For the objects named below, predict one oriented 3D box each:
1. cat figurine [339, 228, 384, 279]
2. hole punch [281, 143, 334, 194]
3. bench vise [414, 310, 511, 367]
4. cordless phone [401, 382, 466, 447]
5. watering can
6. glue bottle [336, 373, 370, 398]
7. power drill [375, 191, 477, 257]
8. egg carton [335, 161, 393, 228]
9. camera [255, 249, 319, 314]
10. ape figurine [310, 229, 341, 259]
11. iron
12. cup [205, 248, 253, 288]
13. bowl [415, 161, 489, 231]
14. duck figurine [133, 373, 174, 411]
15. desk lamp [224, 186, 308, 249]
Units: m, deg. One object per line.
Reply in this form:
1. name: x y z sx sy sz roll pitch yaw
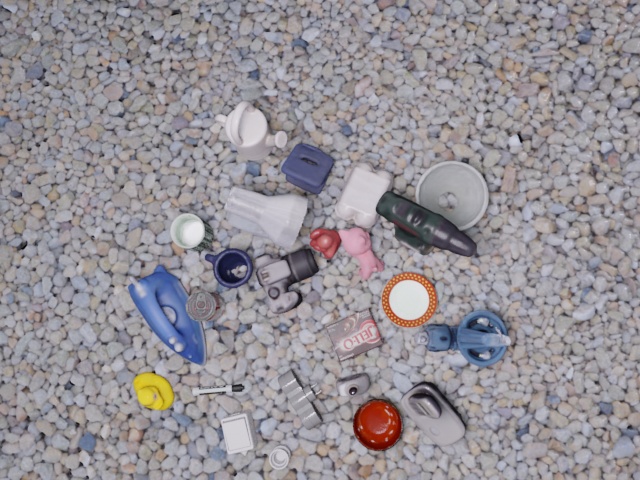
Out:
1. cat figurine: 0.096 0.024 1.314 0.067 0.118 0.128 -32 82 0
2. hole punch: -0.030 -0.176 1.361 0.108 0.091 0.101 24 85 6
3. bench vise: 0.316 0.222 1.224 0.207 0.220 0.121 -19 82 1
4. cordless phone: 0.249 0.380 1.226 0.094 0.185 0.147 -45 82 -2
5. watering can: -0.161 -0.258 1.327 0.172 0.194 0.101 -1 83 4
6. glue bottle: 0.071 0.322 1.250 0.078 0.173 0.037 -14 82 2
7. power drill: 0.229 -0.023 1.266 0.229 0.208 0.076 31 86 7
8. egg carton: 0.106 -0.107 1.354 0.107 0.069 0.150 23 85 6
9. camera: -0.070 0.085 1.325 0.137 0.101 0.143 -22 82 1
10. ape figurine: 0.012 0.005 1.335 0.076 0.092 0.078 -19 82 1
11. iron: -0.349 0.183 1.310 0.118 0.141 0.258 -35 82 -1
12. cup: -0.208 0.064 1.340 0.117 0.095 0.092 22 85 6
13. bowl: 0.303 -0.096 1.338 0.167 0.075 0.167 0 83 4
14. duck figurine: -0.393 0.353 1.320 0.104 0.086 0.077 40 87 8
15. desk lamp: -0.124 -0.057 1.290 0.203 0.213 0.118 18 84 6
